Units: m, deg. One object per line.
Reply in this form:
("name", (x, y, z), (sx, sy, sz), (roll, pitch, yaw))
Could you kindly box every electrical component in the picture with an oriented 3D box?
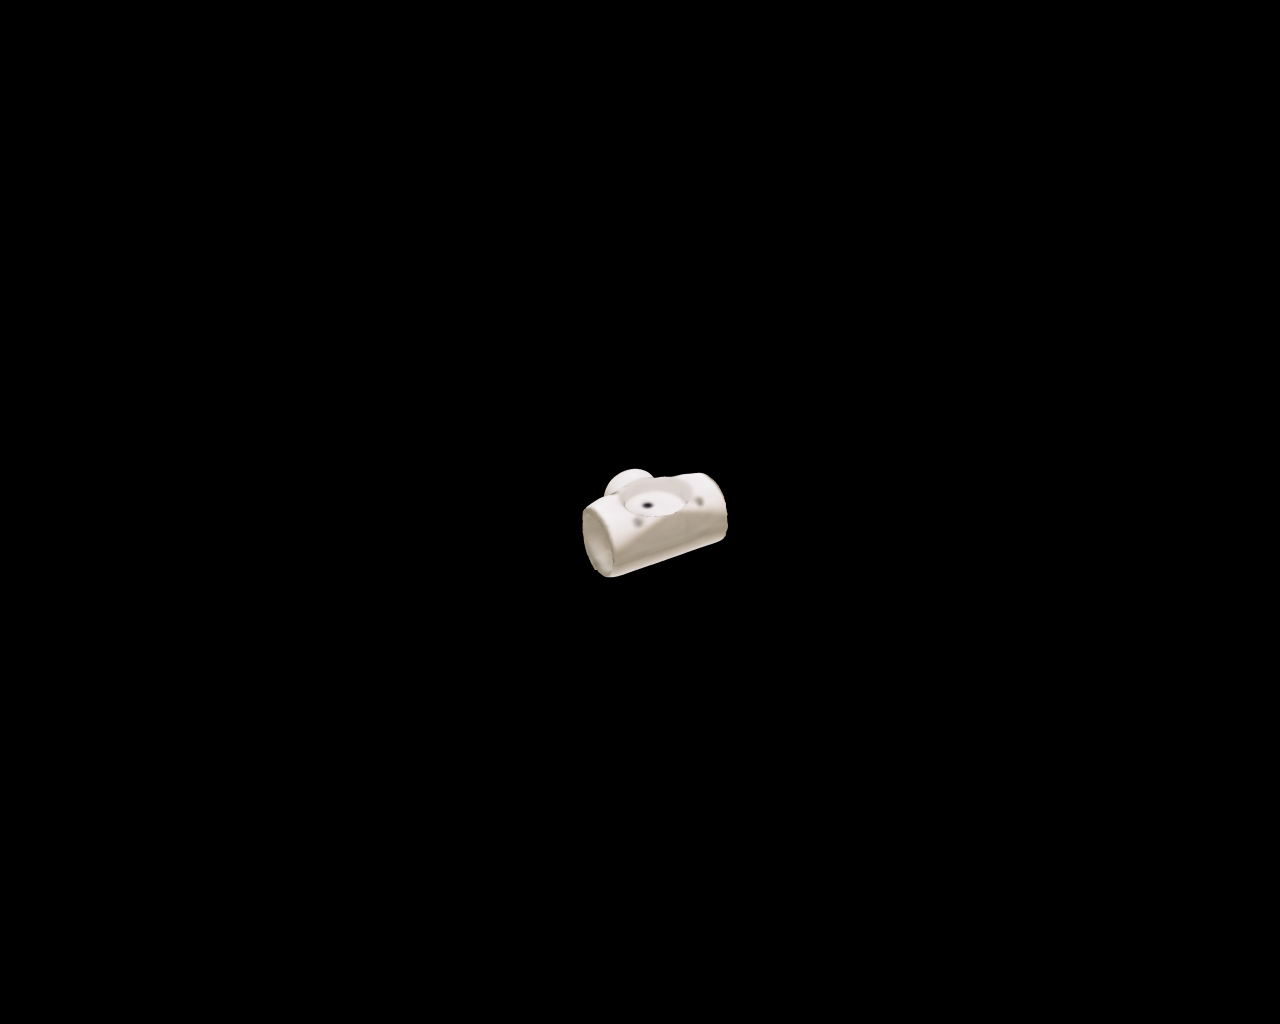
("electrical component", (0.001, -0.003, 0.650), (0.077, 0.044, 0.079), (-17, 40, -22))
